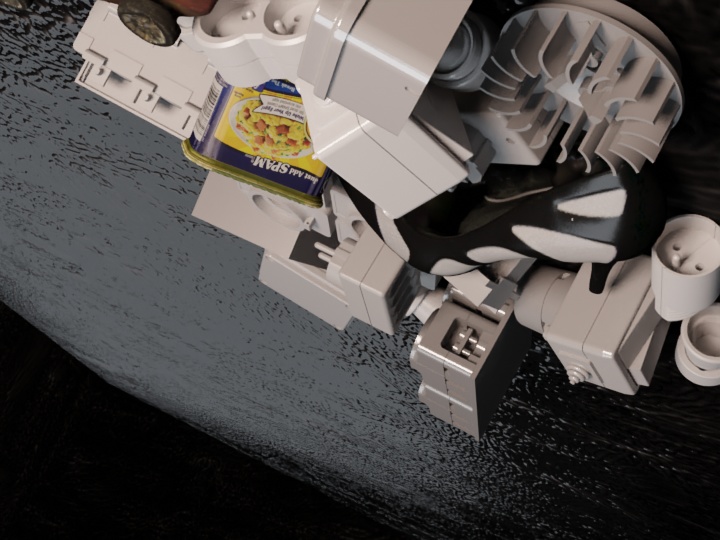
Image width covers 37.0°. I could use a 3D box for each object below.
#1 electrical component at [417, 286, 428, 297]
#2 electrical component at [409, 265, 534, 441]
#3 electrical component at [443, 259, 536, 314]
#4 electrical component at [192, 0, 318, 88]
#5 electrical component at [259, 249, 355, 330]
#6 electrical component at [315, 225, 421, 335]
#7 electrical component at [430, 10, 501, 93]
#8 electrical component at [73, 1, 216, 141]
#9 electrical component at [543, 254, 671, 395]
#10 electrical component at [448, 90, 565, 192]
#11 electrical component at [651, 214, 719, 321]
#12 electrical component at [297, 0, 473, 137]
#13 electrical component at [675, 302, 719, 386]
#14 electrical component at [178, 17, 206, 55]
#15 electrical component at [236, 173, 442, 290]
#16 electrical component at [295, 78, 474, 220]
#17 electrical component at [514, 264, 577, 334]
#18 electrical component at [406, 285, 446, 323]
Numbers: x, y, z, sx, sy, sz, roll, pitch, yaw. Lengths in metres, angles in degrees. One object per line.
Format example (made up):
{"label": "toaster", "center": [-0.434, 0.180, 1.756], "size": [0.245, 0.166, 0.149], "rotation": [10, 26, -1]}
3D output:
{"label": "electrical component", "center": [0.018, -0.017, 0.939], "size": [0.079, 0.043, 0.077], "rotation": [21, 160, 30]}
{"label": "electrical component", "center": [0.099, 0.065, 0.926], "size": [0.060, 0.105, 0.186], "rotation": [26, 162, 17]}
{"label": "electrical component", "center": [0.097, -0.007, 0.779], "size": [0.042, 0.063, 0.081], "rotation": [44, -171, 23]}
{"label": "electrical component", "center": [-0.025, -0.131, 0.641], "size": [0.138, 0.052, 0.073], "rotation": [4, 152, 25]}
{"label": "electrical component", "center": [-0.040, 0.001, 1.067], "size": [0.109, 0.056, 0.108], "rotation": [31, 163, 0]}
{"label": "electrical component", "center": [0.000, 0.000, 0.800], "size": [0.076, 0.047, 0.083], "rotation": [26, 162, 17]}
{"label": "electrical component", "center": [0.050, -0.118, 0.573], "size": [0.043, 0.043, 0.062], "rotation": [23, -166, 26]}
{"label": "electrical component", "center": [-0.139, -0.144, 0.775], "size": [0.121, 0.078, 0.063], "rotation": [28, -179, 4]}
{"label": "electrical component", "center": [0.175, 0.040, 0.742], "size": [0.061, 0.096, 0.061], "rotation": [17, 158, 38]}
{"label": "electrical component", "center": [0.064, -0.077, 0.639], "size": [0.083, 0.075, 0.047], "rotation": [10, 153, 50]}
{"label": "electrical component", "center": [0.206, 0.003, 0.678], "size": [0.043, 0.043, 0.081], "rotation": [23, 161, 24]}
{"label": "electrical component", "center": [0.023, -0.130, 0.500], "size": [0.057, 0.113, 0.078], "rotation": [29, 163, -2]}
{"label": "electrical component", "center": [0.244, 0.053, 0.749], "size": [0.045, 0.045, 0.055], "rotation": [25, 162, 20]}
{"label": "electrical component", "center": [-0.110, -0.176, 0.711], "size": [0.045, 0.045, 0.055], "rotation": [16, 158, 41]}
{"label": "electrical component", "center": [-0.013, -0.060, 0.843], "size": [0.186, 0.060, 0.105], "rotation": [27, 162, 13]}
{"label": "electrical component", "center": [0.012, -0.082, 0.583], "size": [0.061, 0.061, 0.096], "rotation": [-30, 143, 22]}
{"label": "electrical component", "center": [0.150, 0.025, 0.818], "size": [0.047, 0.055, 0.055], "rotation": [21, 160, 41]}
{"label": "electrical component", "center": [0.060, 0.027, 0.990], "size": [0.055, 0.045, 0.045], "rotation": [33, 163, -5]}
